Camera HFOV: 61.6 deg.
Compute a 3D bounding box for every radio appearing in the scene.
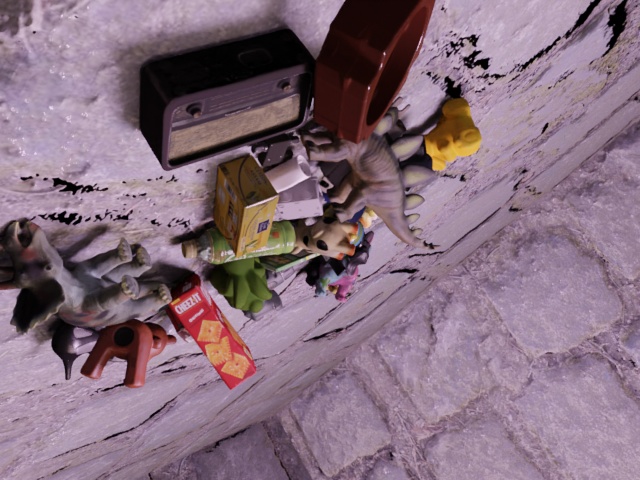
[{"bbox_3d":[-0.116,-0.186,0.708,0.229,0.073,0.131,-26,159,-27],"label":"radio"}]

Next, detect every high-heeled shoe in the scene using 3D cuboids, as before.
[{"bbox_3d":[-0.441,0.187,1.101,0.249,0.086,0.145,-32,138,-64],"label":"high-heeled shoe"}]

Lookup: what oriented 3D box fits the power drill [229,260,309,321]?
[{"bbox_3d":[-0.132,0.124,1.386,0.232,0.086,0.207,-26,162,-19],"label":"power drill"}]

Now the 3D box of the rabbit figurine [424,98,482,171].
[{"bbox_3d":[0.259,-0.222,1.206,0.173,0.122,0.162,-20,169,2],"label":"rabbit figurine"}]

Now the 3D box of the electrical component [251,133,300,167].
[{"bbox_3d":[-0.080,-0.152,0.919,0.094,0.021,0.063,-20,156,-35],"label":"electrical component"}]

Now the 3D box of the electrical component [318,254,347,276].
[{"bbox_3d":[0.037,0.037,1.393,0.075,0.119,0.047,-47,156,25],"label":"electrical component"}]

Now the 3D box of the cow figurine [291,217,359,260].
[{"bbox_3d":[-0.002,-0.004,1.177,0.127,0.085,0.195,16,170,-12],"label":"cow figurine"}]

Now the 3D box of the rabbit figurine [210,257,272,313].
[{"bbox_3d":[-0.175,0.077,1.147,0.121,0.159,0.170,-20,142,-11],"label":"rabbit figurine"}]

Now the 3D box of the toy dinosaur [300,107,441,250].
[{"bbox_3d":[0.104,-0.112,0.980,0.199,0.105,0.470,-24,134,7],"label":"toy dinosaur"}]

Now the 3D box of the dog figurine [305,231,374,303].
[{"bbox_3d":[0.061,0.054,1.495,0.108,0.192,0.219,23,99,-25],"label":"dog figurine"}]

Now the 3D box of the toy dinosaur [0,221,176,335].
[{"bbox_3d":[-0.372,0.091,0.893,0.192,0.131,0.404,-20,163,-4],"label":"toy dinosaur"}]

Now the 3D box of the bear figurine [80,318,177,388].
[{"bbox_3d":[-0.360,0.215,1.040,0.120,0.132,0.195,13,162,0],"label":"bear figurine"}]

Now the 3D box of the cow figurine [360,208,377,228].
[{"bbox_3d":[0.147,-0.101,1.336,0.098,0.068,0.167,-30,162,-30],"label":"cow figurine"}]

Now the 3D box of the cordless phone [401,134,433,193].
[{"bbox_3d":[0.152,-0.146,1.164,0.147,0.089,0.184,2,157,-8],"label":"cordless phone"}]

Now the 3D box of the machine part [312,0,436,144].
[{"bbox_3d":[0.071,-0.252,0.734,0.201,0.087,0.201,-58,171,-19],"label":"machine part"}]

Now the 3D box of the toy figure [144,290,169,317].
[{"bbox_3d":[-0.373,0.129,1.055,0.154,0.058,0.064,-13,115,-42],"label":"toy figure"}]

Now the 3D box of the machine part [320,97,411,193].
[{"bbox_3d":[0.082,-0.176,1.038,0.243,0.079,0.079,-46,157,25],"label":"machine part"}]

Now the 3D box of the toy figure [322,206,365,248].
[{"bbox_3d":[0.058,-0.032,1.319,0.082,0.089,0.180,-7,168,25],"label":"toy figure"}]

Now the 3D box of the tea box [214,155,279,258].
[{"bbox_3d":[-0.134,-0.055,0.946,0.068,0.098,0.169,-24,159,-25],"label":"tea box"}]

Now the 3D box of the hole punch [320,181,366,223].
[{"bbox_3d":[0.063,-0.102,1.169,0.116,0.092,0.142,-46,154,18],"label":"hole punch"}]
